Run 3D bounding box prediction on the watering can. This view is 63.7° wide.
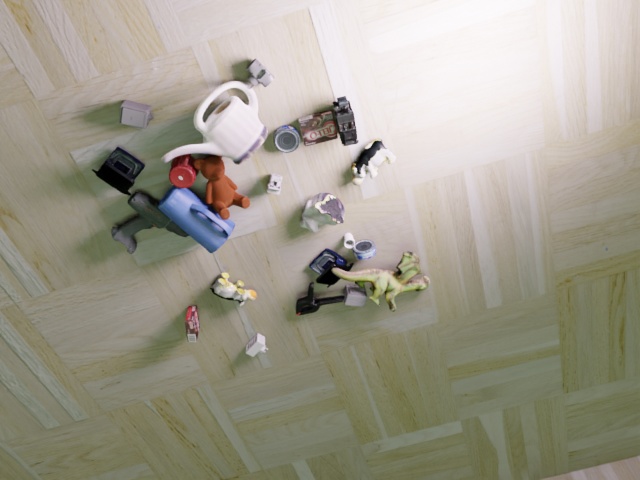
[{"bbox_3d":[-0.298,-0.313,1.555,0.221,0.105,0.350,44,78,-31],"label":"watering can"}]

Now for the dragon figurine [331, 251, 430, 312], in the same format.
[{"bbox_3d":[0.258,0.124,1.908,0.406,0.125,0.240,30,112,-35],"label":"dragon figurine"}]

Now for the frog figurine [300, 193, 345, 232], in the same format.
[{"bbox_3d":[0.005,-0.090,1.788,0.137,0.125,0.157,15,156,-24],"label":"frog figurine"}]
